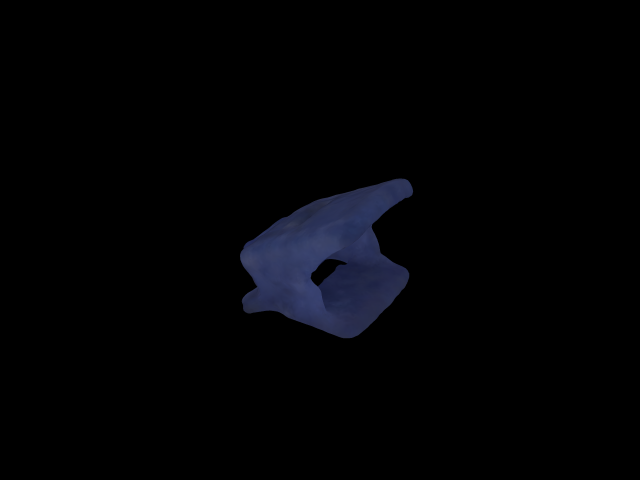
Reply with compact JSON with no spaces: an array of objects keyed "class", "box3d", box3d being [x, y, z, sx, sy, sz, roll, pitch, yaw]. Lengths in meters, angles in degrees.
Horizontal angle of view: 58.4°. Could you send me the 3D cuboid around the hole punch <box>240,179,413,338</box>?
[{"class":"hole punch","box3d":[0.004,0.001,0.400,0.100,0.091,0.109,16,32,27]}]
